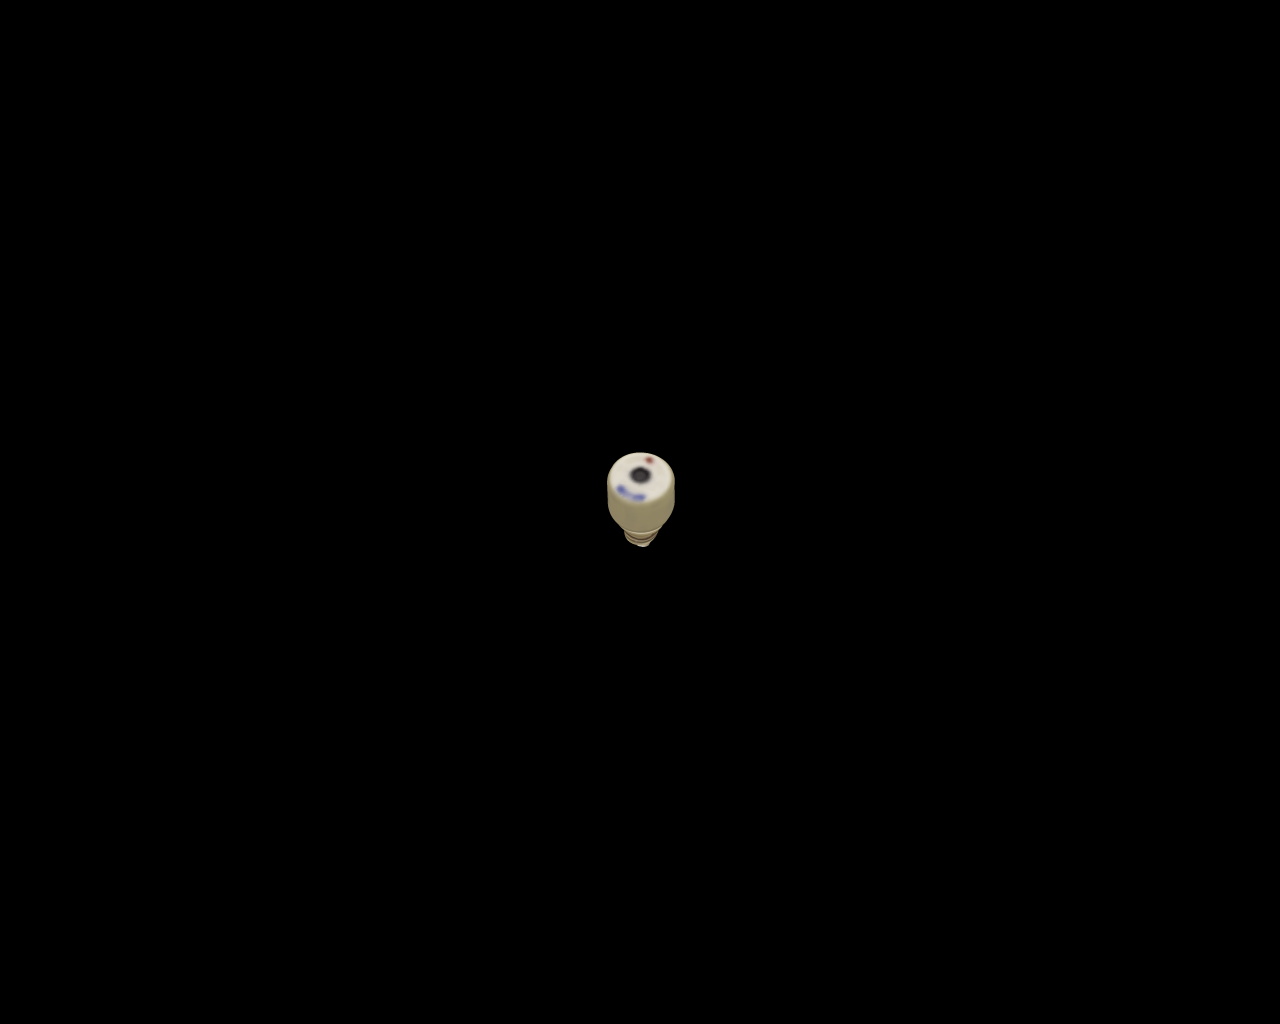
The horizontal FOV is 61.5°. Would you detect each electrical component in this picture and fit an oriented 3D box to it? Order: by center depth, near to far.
[{"bbox_3d":[0.001,-0.003,0.650,0.040,0.040,0.078,0,-34,0],"label":"electrical component"}]
